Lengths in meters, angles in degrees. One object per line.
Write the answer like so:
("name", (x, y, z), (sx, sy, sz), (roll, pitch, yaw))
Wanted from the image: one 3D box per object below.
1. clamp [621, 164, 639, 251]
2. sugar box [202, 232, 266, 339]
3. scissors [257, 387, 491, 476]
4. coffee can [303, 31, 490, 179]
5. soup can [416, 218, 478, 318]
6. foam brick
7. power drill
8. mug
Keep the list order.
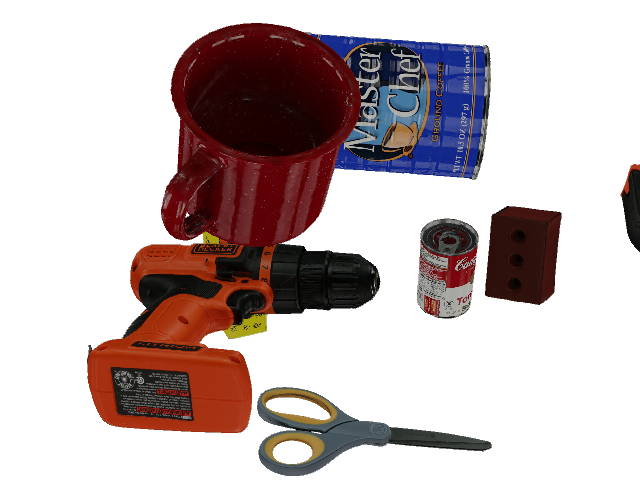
("clamp", (0.268, 0.009, 0.699), (0.120, 0.039, 0.171), (-4, 46, -23))
("sugar box", (-0.085, -0.006, 1.011), (0.048, 0.176, 0.093), (-11, 25, -16))
("scissors", (0.036, 0.175, 0.896), (0.202, 0.016, 0.096), (16, 43, 12))
("coffee can", (0.052, -0.102, 0.812), (0.140, 0.103, 0.103), (4, 0, 2))
("soup can", (0.150, 0.035, 1.275), (0.068, 0.102, 0.068), (0, 38, 0))
("foam brick", (0.182, 0.013, 0.957), (0.053, 0.078, 0.051), (8, 16, 25))
("power drill", (-0.061, 0.056, 0.720), (0.184, 0.057, 0.187), (0, 23, 12))
("mug", (-0.038, -0.043, 0.544), (0.093, 0.117, 0.082), (33, -34, 13))
